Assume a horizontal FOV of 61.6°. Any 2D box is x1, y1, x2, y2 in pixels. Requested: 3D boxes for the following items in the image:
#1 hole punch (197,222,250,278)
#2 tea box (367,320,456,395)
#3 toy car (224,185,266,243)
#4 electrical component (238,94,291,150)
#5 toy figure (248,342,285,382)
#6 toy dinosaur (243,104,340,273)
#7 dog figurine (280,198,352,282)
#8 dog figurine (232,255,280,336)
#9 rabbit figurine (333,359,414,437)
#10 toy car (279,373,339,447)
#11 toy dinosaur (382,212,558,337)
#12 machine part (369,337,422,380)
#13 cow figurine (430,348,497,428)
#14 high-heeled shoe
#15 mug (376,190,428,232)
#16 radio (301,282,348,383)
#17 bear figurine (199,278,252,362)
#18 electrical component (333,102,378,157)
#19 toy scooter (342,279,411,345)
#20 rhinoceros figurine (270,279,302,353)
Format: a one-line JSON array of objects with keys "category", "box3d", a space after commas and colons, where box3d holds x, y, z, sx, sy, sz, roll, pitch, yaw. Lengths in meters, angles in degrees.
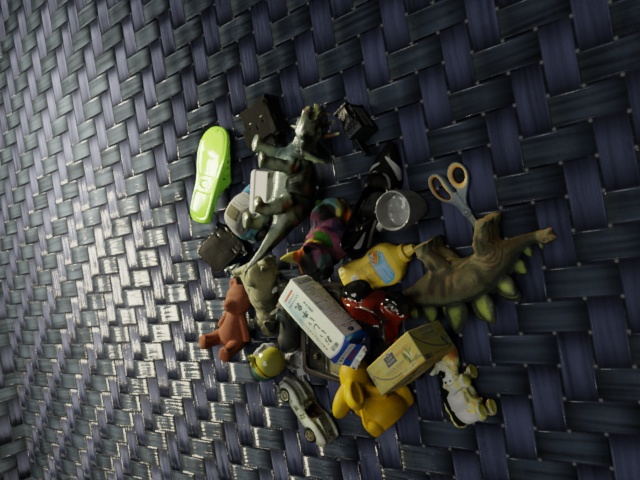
[{"category": "hole punch", "box3d": [-0.258, 0.034, 1.501, 0.116, 0.092, 0.142, -46, 61, -1]}, {"category": "tea box", "box3d": [0.183, 0.241, 1.095, 0.068, 0.098, 0.169, 58, 136, 24]}, {"category": "toy car", "box3d": [-0.196, -0.069, 1.418, 0.109, 0.103, 0.161, 39, 119, 27]}, {"category": "electrical component", "box3d": [-0.141, -0.288, 1.378, 0.115, 0.058, 0.134, -28, 78, 38]}, {"category": "toy figure", "box3d": [-0.135, 0.323, 1.396, 0.089, 0.082, 0.180, 41, 149, 12]}, {"category": "toy dinosaur", "box3d": [-0.070, -0.118, 1.254, 0.131, 0.192, 0.404, -136, 54, -64]}, {"category": "dog figurine", "box3d": [-0.002, -0.004, 1.202, 0.108, 0.219, 0.191, -27, 80, 33]}, {"category": "dog figurine", "box3d": [-0.134, 0.146, 1.370, 0.172, 0.121, 0.190, 120, 128, -78]}, {"category": "rabbit figurine", "box3d": [0.097, 0.344, 1.202, 0.122, 0.162, 0.173, -42, 75, 44]}, {"category": "toy car", "box3d": [-0.031, 0.429, 1.366, 0.202, 0.073, 0.056, 54, 127, 20]}, {"category": "toy dinosaur", "box3d": [0.268, 0.083, 1.076, 0.471, 0.105, 0.198, -30, 81, 47]}, {"category": "machine part", "box3d": [0.173, 0.261, 1.212, 0.139, 0.039, 0.084, 19, 112, 33]}, {"category": "cow figurine", "box3d": [0.281, 0.301, 1.116, 0.098, 0.068, 0.167, -41, 70, 40]}, {"category": "high-heeled shoe", "box3d": [0.102, -0.089, 1.156, 0.086, 0.145, 0.248, 16, 107, 34]}, {"category": "mug", "box3d": [0.173, -0.056, 1.129, 0.081, 0.107, 0.109, 51, 126, 23]}, {"category": "radio", "box3d": [0.022, 0.216, 1.299, 0.131, 0.073, 0.229, 2, 95, 37]}, {"category": "bear figurine", "box3d": [-0.243, 0.214, 1.475, 0.120, 0.132, 0.195, 25, 116, 28]}, {"category": "electrical component", "box3d": [0.089, -0.245, 1.192, 0.048, 0.075, 0.119, -42, 66, 34]}, {"category": "toy scooter", "box3d": [0.126, 0.162, 1.155, 0.184, 0.075, 0.135, 11, 128, 49]}, {"category": "rhinoceros figurine", "box3d": [-0.078, 0.188, 1.352, 0.073, 0.112, 0.190, 14, 112, 38]}]
